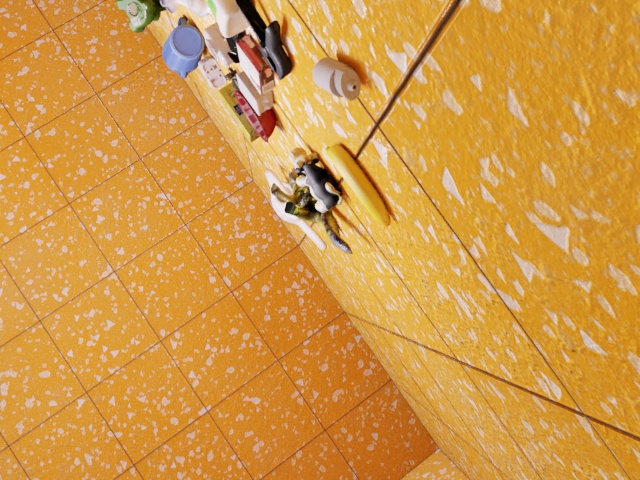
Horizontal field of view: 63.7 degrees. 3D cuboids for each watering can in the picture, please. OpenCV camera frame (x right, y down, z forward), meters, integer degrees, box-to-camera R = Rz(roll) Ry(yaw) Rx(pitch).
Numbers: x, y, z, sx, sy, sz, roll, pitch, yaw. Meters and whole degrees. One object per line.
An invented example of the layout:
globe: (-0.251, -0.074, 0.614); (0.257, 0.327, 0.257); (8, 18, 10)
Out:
watering can: (-0.092, -0.099, 1.833); (0.349, 0.104, 0.223); (55, 174, 4)

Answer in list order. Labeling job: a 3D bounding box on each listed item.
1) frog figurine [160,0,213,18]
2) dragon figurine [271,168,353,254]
frog figurine: (-0.274, -0.548, 1.104); (0.160, 0.125, 0.134); (13, 144, 20)
dragon figurine: (0.004, -0.074, 1.461); (0.417, 0.121, 0.240); (53, -170, 30)
